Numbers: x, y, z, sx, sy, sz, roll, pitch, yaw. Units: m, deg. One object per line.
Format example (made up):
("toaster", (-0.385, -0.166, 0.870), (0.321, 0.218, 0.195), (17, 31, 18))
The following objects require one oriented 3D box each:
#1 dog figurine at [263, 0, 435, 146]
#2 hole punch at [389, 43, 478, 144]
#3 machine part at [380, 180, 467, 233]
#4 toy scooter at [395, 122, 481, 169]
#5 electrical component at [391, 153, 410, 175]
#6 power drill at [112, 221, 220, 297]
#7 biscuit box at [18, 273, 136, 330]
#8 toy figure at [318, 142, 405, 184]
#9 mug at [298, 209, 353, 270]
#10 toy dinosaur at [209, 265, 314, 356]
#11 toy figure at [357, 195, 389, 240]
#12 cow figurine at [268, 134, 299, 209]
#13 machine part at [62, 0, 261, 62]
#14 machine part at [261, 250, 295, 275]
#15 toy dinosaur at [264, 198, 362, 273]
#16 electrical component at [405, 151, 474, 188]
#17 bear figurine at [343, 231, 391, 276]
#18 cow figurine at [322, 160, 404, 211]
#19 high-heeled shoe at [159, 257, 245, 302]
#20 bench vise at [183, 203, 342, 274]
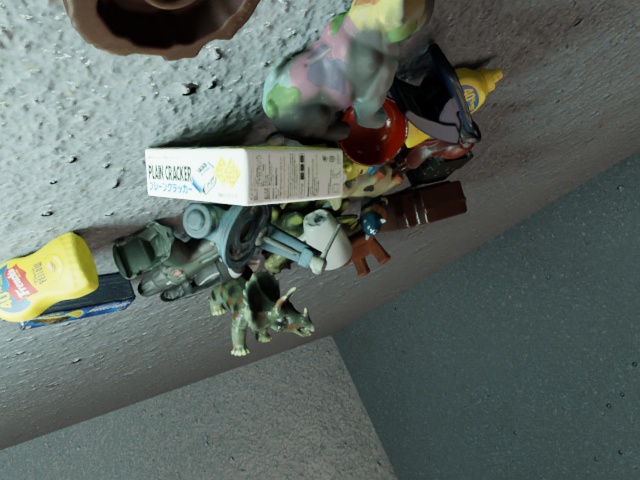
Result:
("dog figurine", (0.029, -0.217, 0.604), (0.191, 0.108, 0.219), (-18, 159, -15))
("hole punch", (0.164, -0.203, 0.790), (0.092, 0.142, 0.115), (-30, 133, 13))
("machine part", (0.228, -0.080, 1.282), (0.201, 0.087, 0.201), (-17, -176, -32))
("toy scooter", (0.223, -0.187, 1.057), (0.184, 0.075, 0.135), (-7, 157, -42))
("electrical component", (0.167, -0.150, 1.140), (0.102, 0.045, 0.078), (-34, 161, 30))
("power drill", (-0.288, 0.041, 0.994), (0.232, 0.086, 0.207), (-29, 160, 8))
("biscuit box", (-0.450, 0.110, 0.998), (0.202, 0.063, 0.059), (-8, 158, -47))
("toy figure", (0.054, -0.146, 0.918), (0.180, 0.089, 0.082), (-29, 155, -23))
("mug", (-0.002, -0.003, 1.022), (0.110, 0.081, 0.107), (-18, 133, 4))
("toy dinosaur", (-0.175, 0.119, 1.213), (0.131, 0.405, 0.192), (-5, 115, -34))
("toy figure", (0.107, -0.051, 1.093), (0.154, 0.058, 0.064), (-62, 167, -65))
("cow figurine", (-0.053, -0.096, 0.880), (0.068, 0.098, 0.167), (-32, 164, 1))
("machine part", (-0.121, -0.223, 0.434), (0.179, 0.056, 0.179), (-25, 164, -7))
("machine part", (-0.067, 0.021, 1.287), (0.139, 0.084, 0.039), (-29, -156, -8))
("toy dinosaur", (-0.051, -0.029, 1.109), (0.471, 0.105, 0.198), (-10, 150, -42))
("electrical component", (0.267, -0.177, 1.186), (0.115, 0.058, 0.134), (-18, 164, -31))
("bear figurine", (0.087, 0.036, 1.478), (0.120, 0.132, 0.196), (-35, 168, 31))
("cow figurine", (0.068, -0.117, 1.033), (0.127, 0.085, 0.195), (-35, 167, 27))
("high-heeled shoe", (-0.251, 0.075, 1.114), (0.145, 0.086, 0.249), (-32, -177, -28))
("bench vise", (-0.089, -0.008, 0.833), (0.128, 0.241, 0.223), (-66, 161, 0))
